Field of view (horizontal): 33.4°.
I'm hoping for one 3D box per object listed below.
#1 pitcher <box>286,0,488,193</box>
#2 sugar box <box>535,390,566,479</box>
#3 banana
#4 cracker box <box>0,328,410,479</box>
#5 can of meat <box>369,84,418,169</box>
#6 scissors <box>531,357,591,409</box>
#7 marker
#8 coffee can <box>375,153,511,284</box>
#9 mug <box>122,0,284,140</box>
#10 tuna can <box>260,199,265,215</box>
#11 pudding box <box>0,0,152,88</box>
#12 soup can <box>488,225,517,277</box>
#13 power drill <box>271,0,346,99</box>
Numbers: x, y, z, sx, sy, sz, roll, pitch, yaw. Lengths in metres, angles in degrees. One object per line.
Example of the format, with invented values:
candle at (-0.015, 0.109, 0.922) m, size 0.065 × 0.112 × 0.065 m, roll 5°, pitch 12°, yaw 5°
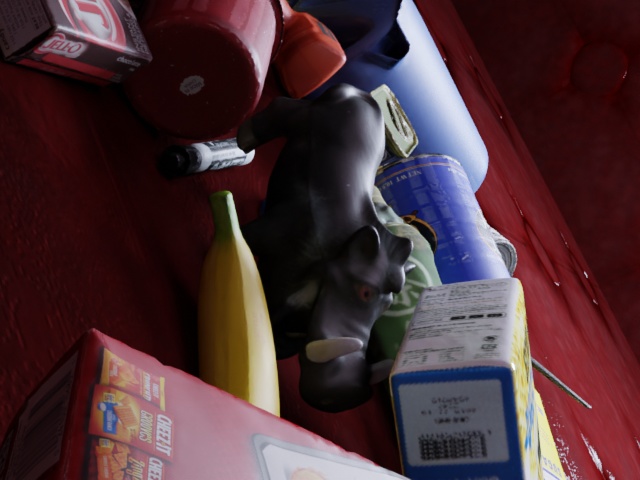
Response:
pitcher at (0.060, -0.135, 1.008) m, size 0.242 × 0.145 × 0.149 m, roll 50°, pitch 32°, yaw -43°
sugar box at (0.180, 0.188, 0.950) m, size 0.093 × 0.048 × 0.176 m, roll 47°, pitch 20°, yaw -36°
banana at (-0.042, 0.068, 0.496) m, size 0.069 × 0.037 × 0.198 m, roll 63°, pitch 13°, yaw -45°
cracker box at (-0.006, 0.145, 0.332) m, size 0.213 × 0.072 × 0.164 m, roll 30°, pitch 30°, yaw -25°
can of meat at (0.026, -0.077, 0.857) m, size 0.057 × 0.084 × 0.102 m, roll 59°, pitch 17°, yaw -6°
scissors at (0.183, 0.106, 1.018) m, size 0.202 × 0.016 × 0.096 m, roll 43°, pitch -7°, yaw 29°
marker at (-0.068, -0.052, 0.656) m, size 0.020 × 0.020 × 0.121 m, roll 61°, pitch 17°, yaw 0°
coffee can at (0.094, 0.014, 0.879) m, size 0.102 × 0.103 × 0.140 m, roll 37°, pitch 29°, yaw -54°
mug at (-0.081, -0.117, 0.625) m, size 0.117 × 0.093 × 0.081 m, roll 24°, pitch 34°, yaw -13°
tuna can at (-0.005, 0.001, 0.730) m, size 0.086 × 0.034 × 0.086 m, roll 52°, pitch 19°, yaw -27°
pudding box at (-0.141, -0.139, 0.547) m, size 0.113 × 0.039 × 0.090 m, roll 64°, pitch 18°, yaw 10°
soup can at (0.123, 0.005, 0.980) m, size 0.068 × 0.068 × 0.102 m, roll 44°, pitch 0°, yaw -44°
power drill at (-0.058, -0.196, 0.796) m, size 0.187 × 0.057 × 0.184 m, roll 51°, pitch 9°, yaw -25°
